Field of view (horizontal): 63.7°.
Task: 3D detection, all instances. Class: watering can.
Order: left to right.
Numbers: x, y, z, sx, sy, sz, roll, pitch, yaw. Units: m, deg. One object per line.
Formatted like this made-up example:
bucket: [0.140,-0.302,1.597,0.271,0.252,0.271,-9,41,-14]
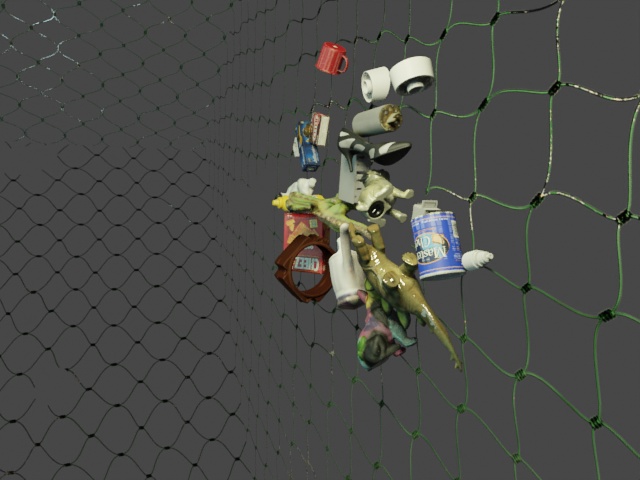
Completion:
watering can: [0.083,0.091,1.554,0.342,0.104,0.228,84,175,-72]

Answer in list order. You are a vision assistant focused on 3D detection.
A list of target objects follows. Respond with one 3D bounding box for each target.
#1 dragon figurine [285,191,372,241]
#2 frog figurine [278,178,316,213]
dragon figurine: [0.005,-0.083,1.643,0.415,0.242,0.121,-137,55,-63]
frog figurine: [-0.067,-0.184,2.025,0.158,0.121,0.140,-39,35,16]
